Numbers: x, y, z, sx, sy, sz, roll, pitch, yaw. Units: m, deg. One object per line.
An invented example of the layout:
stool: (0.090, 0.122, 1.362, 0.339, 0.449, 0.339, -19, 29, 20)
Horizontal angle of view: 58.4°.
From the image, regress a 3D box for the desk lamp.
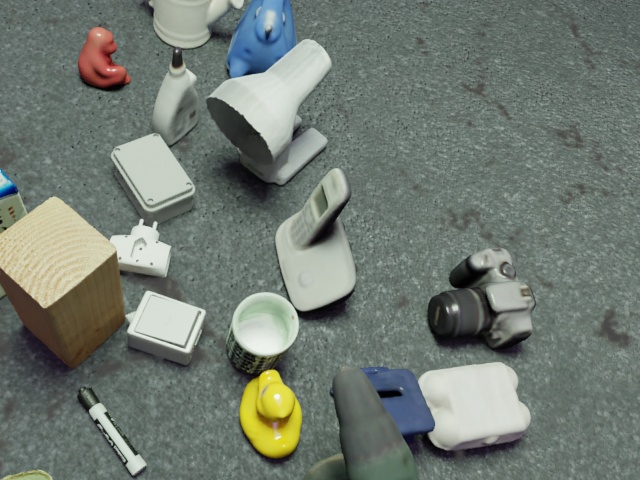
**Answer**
desk lamp: (-0.065, -0.177, 0.829, 0.118, 0.213, 0.203, 39, 59, 7)

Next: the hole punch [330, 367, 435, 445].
hole punch: (0.078, 0.210, 0.729, 0.109, 0.091, 0.101, -1, 62, -16)

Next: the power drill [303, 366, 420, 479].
power drill: (0.048, 0.268, 0.620, 0.076, 0.208, 0.229, -18, 68, -24)

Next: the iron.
iron: (-0.085, -0.386, 0.980, 0.119, 0.141, 0.258, 10, 60, -10)

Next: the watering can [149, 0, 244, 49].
watering can: (-0.211, -0.417, 0.929, 0.173, 0.194, 0.101, 2, 61, -15)

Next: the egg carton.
egg carton: (0.206, 0.224, 0.771, 0.150, 0.069, 0.107, -4, 63, -18)

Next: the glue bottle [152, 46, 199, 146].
glue bottle: (-0.207, -0.213, 0.831, 0.037, 0.173, 0.078, 37, 59, 6)

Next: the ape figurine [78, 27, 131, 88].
ape figurine: (-0.334, -0.285, 0.881, 0.076, 0.092, 0.077, -9, 65, -20)

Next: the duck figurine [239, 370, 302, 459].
duck figurine: (-0.055, 0.208, 0.695, 0.078, 0.086, 0.104, -9, 65, -20)

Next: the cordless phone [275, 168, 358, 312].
cordless phone: (0.007, 0.003, 0.767, 0.094, 0.185, 0.147, -10, 65, -20)

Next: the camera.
camera: (0.229, 0.085, 0.836, 0.137, 0.100, 0.143, -4, 63, -18)
